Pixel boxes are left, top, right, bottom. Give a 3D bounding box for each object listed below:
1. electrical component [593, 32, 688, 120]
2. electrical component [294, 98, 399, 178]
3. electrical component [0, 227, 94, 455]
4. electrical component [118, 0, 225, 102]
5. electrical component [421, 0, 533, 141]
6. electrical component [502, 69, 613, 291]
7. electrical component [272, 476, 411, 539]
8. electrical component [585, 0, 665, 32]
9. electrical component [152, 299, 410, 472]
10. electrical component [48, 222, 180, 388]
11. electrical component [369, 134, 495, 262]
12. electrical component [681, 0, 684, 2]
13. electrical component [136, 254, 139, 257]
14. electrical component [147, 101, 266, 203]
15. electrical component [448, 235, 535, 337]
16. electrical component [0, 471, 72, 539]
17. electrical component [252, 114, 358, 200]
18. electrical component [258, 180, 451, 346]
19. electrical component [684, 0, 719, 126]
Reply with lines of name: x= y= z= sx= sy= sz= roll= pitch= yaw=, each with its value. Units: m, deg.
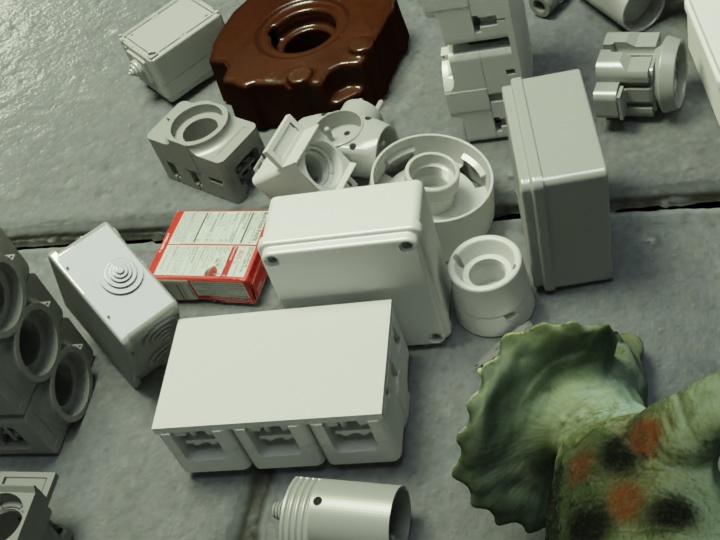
electrical component: x=0.216 y=-0.149 z=0.821 sx=0.057 sy=0.058 sz=0.078 roll=6 pitch=52 yaw=27
electrical component: x=-0.005 y=-0.112 z=0.872 sx=0.077 sy=0.044 sz=0.079 roll=9 pitch=54 yaw=26
electrical component: x=-0.247 y=0.051 z=0.738 sx=0.062 sy=0.150 sz=0.089 roll=-4 pitch=49 yaw=17
electrical component: x=-0.172 y=-0.201 z=0.997 sx=0.096 sy=0.061 sz=0.062 roll=-39 pitch=51 yaw=-16
electrical component: x=0.089 y=-0.201 z=0.821 sx=0.060 sy=0.186 sz=0.105 roll=-5 pitch=48 yaw=15
electrical component: x=0.136 y=-0.061 z=0.735 sx=0.056 sy=0.108 sz=0.108 roll=-9 pitch=48 yaw=8
electrical component: x=-0.014 y=0.148 z=0.646 sx=0.081 sy=0.043 sz=0.043 roll=1 pitch=50 yaw=20
electrical component: x=0.232 y=-0.245 z=0.909 sx=0.079 sy=0.043 sz=0.077 roll=-30 pitch=47 yaw=-8
electrical component: x=-0.048 y=0.079 z=0.705 sx=0.150 sy=0.061 sz=0.089 roll=-6 pitch=48 yaw=14
electrical component: x=-0.170 y=0.024 z=0.762 sx=0.048 sy=0.099 sz=0.099 roll=-37 pitch=74 yaw=-21
electrical component: x=0.052 y=-0.052 z=0.803 sx=0.099 sy=0.064 sz=0.099 roll=-1 pitch=51 yaw=1
electrical component: x=0.281 y=-0.259 z=0.874 sx=0.100 sy=0.048 sz=0.099 roll=31 pitch=56 yaw=-11
electrical component: x=-0.196 y=0.007 z=0.837 sx=0.040 sy=0.040 sz=0.046 roll=13 pitch=61 yaw=28
electrical component: x=-0.127 y=-0.102 z=0.897 sx=0.089 sy=0.055 sz=0.050 roll=22 pitch=60 yaw=33
electrical component: x=0.088 y=0.010 z=0.730 sx=0.055 sy=0.047 sz=0.055 roll=-10 pitch=48 yaw=11
electrical component: x=-0.217 y=0.171 z=0.681 sx=0.042 sy=0.063 sz=0.081 roll=-1 pitch=50 yaw=17
electrical component: x=-0.046 y=-0.075 z=0.834 sx=0.064 sy=0.081 sz=0.042 roll=-16 pitch=38 yaw=46
electrical component: x=0.000 y=0.000 z=0.727 sx=0.109 sy=0.108 sz=0.056 roll=-6 pitch=46 yaw=14
electrical component: x=0.310 y=-0.169 z=0.806 sx=0.109 sy=0.056 sz=0.108 roll=-11 pitch=47 yaw=9
